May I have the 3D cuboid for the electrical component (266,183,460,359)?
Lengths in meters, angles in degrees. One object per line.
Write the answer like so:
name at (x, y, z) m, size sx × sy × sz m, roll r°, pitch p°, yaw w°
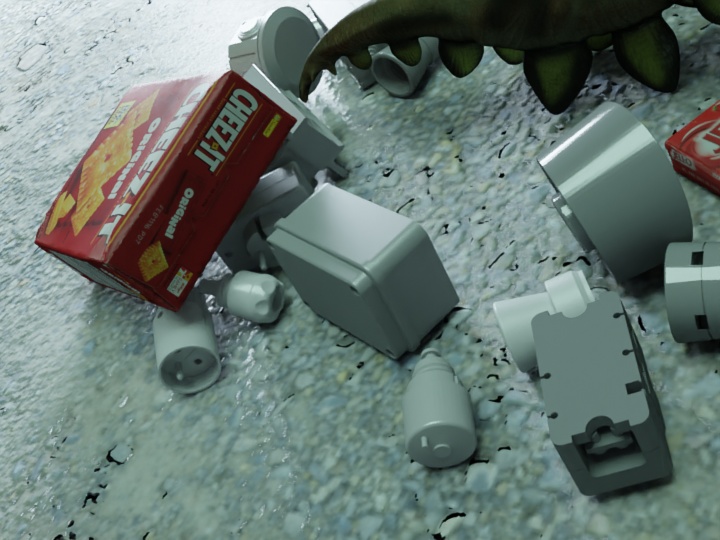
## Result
electrical component at (0.000, 0.000, 0.704) m, size 0.057 × 0.078 × 0.113 m, roll -43°, pitch 39°, yaw -17°

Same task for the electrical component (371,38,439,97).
electrical component at (0.045, -0.181, 0.896) m, size 0.044 × 0.044 × 0.065 m, roll 14°, pitch 53°, yaw 43°

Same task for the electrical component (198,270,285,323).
electrical component at (-0.087, 0.017, 0.770) m, size 0.061 × 0.035 × 0.035 m, roll 12°, pitch 54°, yaw 20°

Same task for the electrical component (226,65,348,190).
electrical component at (-0.070, -0.111, 0.875) m, size 0.063 × 0.079 × 0.121 m, roll -51°, pitch 38°, yaw 9°

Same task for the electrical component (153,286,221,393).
electrical component at (-0.126, 0.045, 0.769) m, size 0.043 × 0.043 × 0.081 m, roll -28°, pitch 38°, yaw 6°

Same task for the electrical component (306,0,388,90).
electrical component at (0.004, -0.207, 0.934) m, size 0.061 × 0.061 × 0.096 m, roll -32°, pitch 38°, yaw 1°

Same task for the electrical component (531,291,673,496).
electrical component at (0.127, 0.066, 0.563) m, size 0.050 × 0.055 × 0.089 m, roll -19°, pitch 40°, yaw 17°

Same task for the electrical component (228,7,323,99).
electrical component at (-0.074, -0.190, 0.956) m, size 0.051 × 0.080 × 0.080 m, roll -2°, pitch 47°, yaw 39°

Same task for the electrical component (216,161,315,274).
electrical component at (-0.069, -0.027, 0.804) m, size 0.083 × 0.047 × 0.075 m, roll -27°, pitch 39°, yaw 7°

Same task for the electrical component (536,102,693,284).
electrical component at (0.149, -0.043, 0.632) m, size 0.064 × 0.099 × 0.099 m, roll -33°, pitch 38°, yaw 10°

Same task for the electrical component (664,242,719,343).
electrical component at (0.193, 0.011, 0.579) m, size 0.047 × 0.055 × 0.055 m, roll -5°, pitch 46°, yaw 26°

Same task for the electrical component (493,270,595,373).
electrical component at (0.111, 0.029, 0.623) m, size 0.055 × 0.045 × 0.045 m, roll -24°, pitch 39°, yaw 11°

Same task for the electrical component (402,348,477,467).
electrical component at (0.044, 0.077, 0.621) m, size 0.040 × 0.040 × 0.078 m, roll -21°, pitch 40°, yaw 15°
